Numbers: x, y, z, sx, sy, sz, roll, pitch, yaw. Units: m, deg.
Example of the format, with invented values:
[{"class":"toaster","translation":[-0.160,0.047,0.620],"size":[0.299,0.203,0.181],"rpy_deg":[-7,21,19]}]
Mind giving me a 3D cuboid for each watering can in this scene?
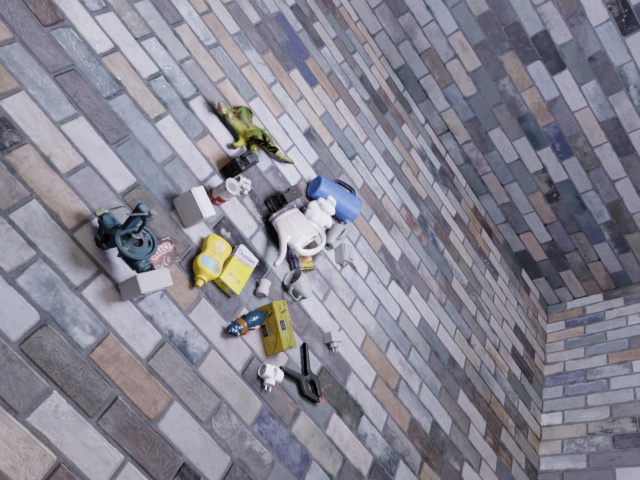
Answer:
[{"class":"watering can","translation":[-0.111,-0.023,1.960],"size":[0.226,0.102,0.351],"rpy_deg":[49,35,13]}]

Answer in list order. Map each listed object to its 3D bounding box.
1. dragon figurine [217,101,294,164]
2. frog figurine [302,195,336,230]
[{"class":"dragon figurine","translation":[-0.265,-0.450,2.086],"size":[0.407,0.121,0.247],"rpy_deg":[18,48,-53]},{"class":"frog figurine","translation":[0.007,-0.108,2.143],"size":[0.136,0.157,0.125],"rpy_deg":[55,39,-12]}]
